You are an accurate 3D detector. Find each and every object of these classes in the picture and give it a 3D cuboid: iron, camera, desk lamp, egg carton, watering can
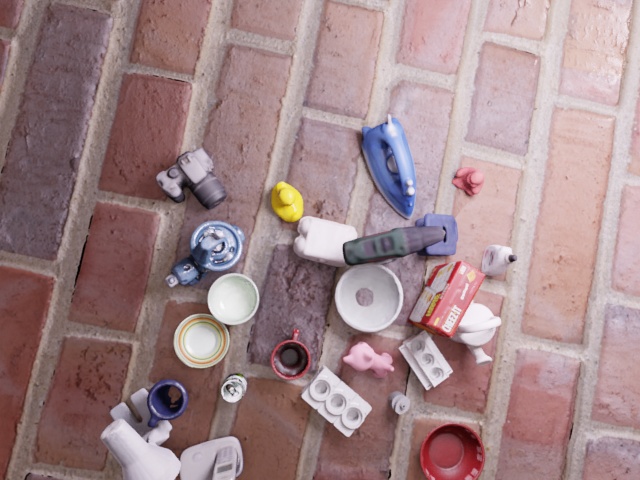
[{"bbox_3d":[0.193,-0.181,1.409,0.118,0.141,0.258,-19,87,-6],"label":"iron"},{"bbox_3d":[-0.301,-0.135,1.382,0.143,0.100,0.137,-37,89,-7],"label":"camera"},{"bbox_3d":[-0.398,0.454,1.262,0.118,0.213,0.203,-36,88,-7],"label":"desk lamp"},{"bbox_3d":[0.013,0.005,1.412,0.150,0.069,0.107,12,84,-4],"label":"egg carton"},{"bbox_3d":[0.369,0.208,1.362,0.101,0.194,0.173,-33,88,-7],"label":"watering can"}]

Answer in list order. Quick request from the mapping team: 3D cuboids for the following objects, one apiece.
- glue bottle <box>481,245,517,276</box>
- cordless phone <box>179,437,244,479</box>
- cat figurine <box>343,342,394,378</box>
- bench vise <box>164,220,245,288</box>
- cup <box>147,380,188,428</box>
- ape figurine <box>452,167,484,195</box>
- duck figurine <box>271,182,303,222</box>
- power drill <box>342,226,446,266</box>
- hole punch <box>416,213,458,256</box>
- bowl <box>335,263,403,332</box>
[{"bbox_3d":[0.441,0.047,1.394,0.037,0.173,0.078,9,84,-4],"label":"glue bottle"},{"bbox_3d":[-0.247,0.517,1.284,0.147,0.185,0.094,-16,86,-6],"label":"cordless phone"},{"bbox_3d":[0.118,0.288,1.371,0.128,0.117,0.067,24,83,-2],"label":"cat figurine"},{"bbox_3d":[-0.259,0.042,1.309,0.121,0.219,0.207,34,83,-1],"label":"bench vise"},{"bbox_3d":[-0.354,0.378,1.333,0.091,0.095,0.118,33,83,-1],"label":"cup"},{"bbox_3d":[0.386,-0.153,1.448,0.076,0.092,0.078,-18,86,-6],"label":"ape figurine"},{"bbox_3d":[-0.080,-0.096,1.405,0.077,0.086,0.104,-25,87,-7],"label":"duck figurine"},{"bbox_3d":[0.161,0.013,1.354,0.229,0.208,0.076,-13,86,-6],"label":"power drill"},{"bbox_3d":[0.297,-0.014,1.428,0.101,0.091,0.109,-1,85,-5],"label":"hole punch"},{"bbox_3d":[0.116,0.140,1.406,0.167,0.074,0.167,0,85,-5],"label":"bowl"}]
